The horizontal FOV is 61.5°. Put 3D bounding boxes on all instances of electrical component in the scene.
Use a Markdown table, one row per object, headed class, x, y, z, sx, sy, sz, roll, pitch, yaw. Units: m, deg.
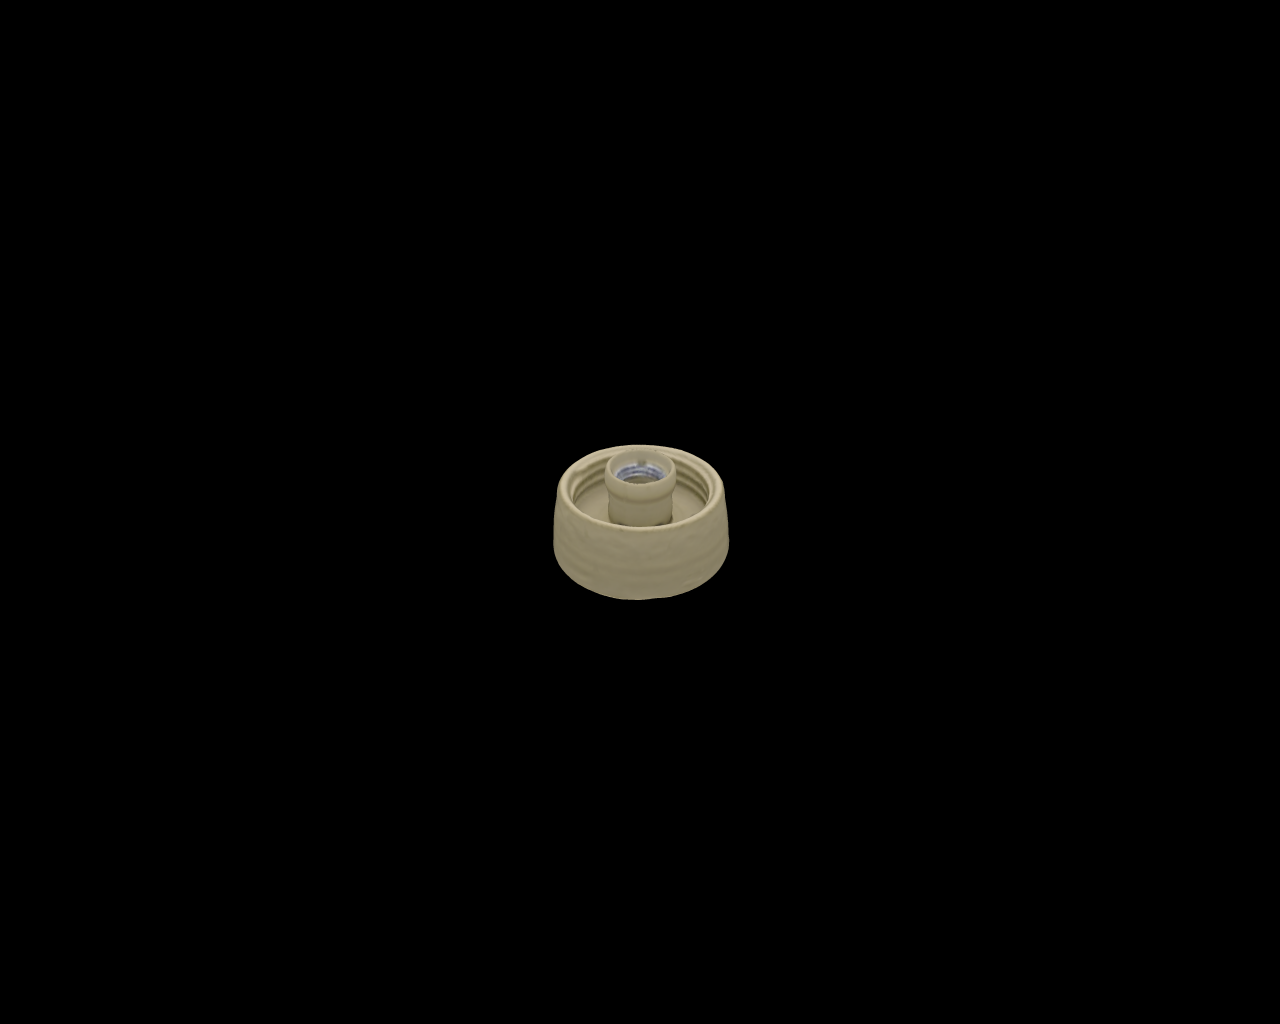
| class | x | y | z | sx | sy | sz | roll | pitch | yaw |
| --- | --- | --- | --- | --- | --- | --- | --- | --- | --- |
| electrical component | 0.001 | -0.003 | 0.650 | 0.108 | 0.060 | 0.108 | 0 | 34 | 0 |
